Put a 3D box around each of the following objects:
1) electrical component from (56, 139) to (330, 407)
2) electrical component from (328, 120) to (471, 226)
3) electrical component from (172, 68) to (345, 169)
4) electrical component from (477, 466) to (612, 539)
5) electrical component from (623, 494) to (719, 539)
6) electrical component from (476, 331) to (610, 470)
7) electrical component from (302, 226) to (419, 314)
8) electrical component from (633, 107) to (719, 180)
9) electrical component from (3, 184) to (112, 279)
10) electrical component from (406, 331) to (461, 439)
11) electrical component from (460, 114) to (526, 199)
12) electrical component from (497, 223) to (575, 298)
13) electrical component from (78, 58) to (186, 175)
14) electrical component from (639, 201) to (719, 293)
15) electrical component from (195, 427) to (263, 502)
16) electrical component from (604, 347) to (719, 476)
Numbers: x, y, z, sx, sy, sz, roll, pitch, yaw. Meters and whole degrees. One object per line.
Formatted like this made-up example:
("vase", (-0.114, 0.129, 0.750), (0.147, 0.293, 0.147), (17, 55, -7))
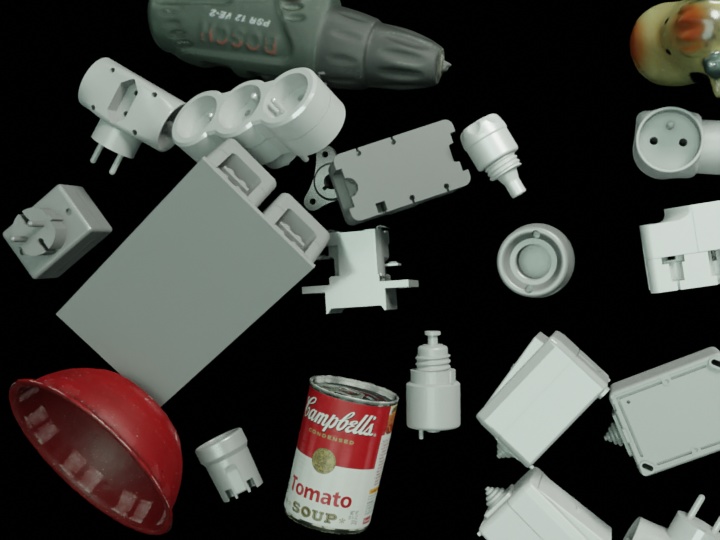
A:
("electrical component", (-0.122, 0.003, 0.796), (0.105, 0.060, 0.186), (45, 119, -7))
("electrical component", (0.027, -0.069, 0.784), (0.089, 0.056, 0.050), (-19, 90, -7))
("electrical component", (-0.068, -0.101, 0.808), (0.138, 0.074, 0.052), (-6, 57, 35))
("electrical component", (0.132, 0.185, 0.771), (0.096, 0.062, 0.061), (45, 101, 8))
("electrical component", (0.231, 0.197, 0.757), (0.077, 0.043, 0.079), (29, 98, 11))
("electrical component", (0.125, 0.093, 0.770), (0.061, 0.062, 0.096), (43, 100, 9))
("electrical component", (0.000, 0.000, 0.808), (0.081, 0.042, 0.063), (-4, 89, 13))
("electrical component", (0.228, -0.084, 0.733), (0.079, 0.077, 0.043), (5, 92, 13))
("electrical component", (-0.248, -0.030, 0.847), (0.066, 0.077, 0.047), (-38, 83, 11))
("electrical component", (0.054, 0.084, 0.797), (0.040, 0.040, 0.078), (0, 92, 13))
("electrical component", (0.101, -0.081, 0.785), (0.035, 0.035, 0.061), (-31, 86, 12))
("electrical component", (0.126, -0.006, 0.775), (0.055, 0.047, 0.055), (0, 92, 13))
("electrical component", (-0.186, -0.114, 0.848), (0.077, 0.043, 0.079), (31, 98, 11))
("electrical component", (0.243, -0.019, 0.745), (0.089, 0.050, 0.055), (-9, 91, 13))
("electrical component", (-0.101, 0.152, 0.837), (0.040, 0.040, 0.046), (-26, 91, 13))
("electrical component", (0.216, 0.099, 0.749), (0.096, 0.061, 0.061), (-23, 86, 13))
